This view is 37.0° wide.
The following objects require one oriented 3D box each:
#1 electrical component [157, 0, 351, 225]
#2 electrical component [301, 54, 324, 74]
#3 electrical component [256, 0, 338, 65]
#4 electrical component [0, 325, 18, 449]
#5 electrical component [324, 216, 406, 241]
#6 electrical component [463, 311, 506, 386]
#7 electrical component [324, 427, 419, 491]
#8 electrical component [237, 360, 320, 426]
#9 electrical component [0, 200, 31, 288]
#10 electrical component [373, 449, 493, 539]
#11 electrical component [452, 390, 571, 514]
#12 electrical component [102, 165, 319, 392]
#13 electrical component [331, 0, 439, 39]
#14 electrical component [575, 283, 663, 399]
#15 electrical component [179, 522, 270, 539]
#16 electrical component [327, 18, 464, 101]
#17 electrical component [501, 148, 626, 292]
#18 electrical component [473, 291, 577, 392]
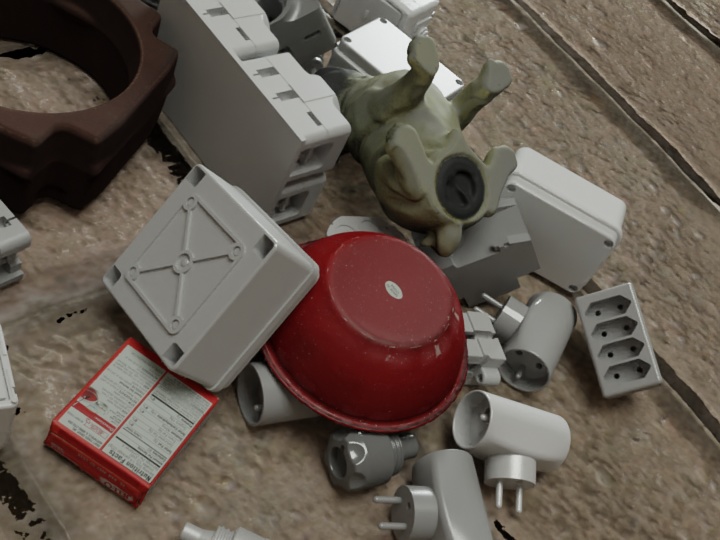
[{"bbox_3d":[-0.094,-0.137,0.864,0.060,0.105,0.186,-21,64,-39],"label":"electrical component"},{"bbox_3d":[-0.052,-0.204,0.993,0.040,0.040,0.078,-2,53,-29],"label":"electrical component"},{"bbox_3d":[-0.092,-0.251,0.968,0.089,0.061,0.150,-26,59,4],"label":"electrical component"},{"bbox_3d":[-0.255,0.074,0.624,0.096,0.061,0.061,-4,54,-30],"label":"electrical component"},{"bbox_3d":[0.000,0.000,0.830,0.080,0.051,0.080,14,46,-16],"label":"electrical component"},{"bbox_3d":[0.073,0.059,0.821,0.055,0.048,0.066,7,48,-32],"label":"electrical component"},{"bbox_3d":[0.011,0.125,0.731,0.062,0.043,0.043,-7,55,-34],"label":"electrical component"},{"bbox_3d":[-0.039,0.081,0.743,0.081,0.043,0.043,-5,54,-31],"label":"electrical component"},{"bbox_3d":[-0.271,-0.027,0.713,0.089,0.050,0.056,45,46,15],"label":"electrical component"},{"bbox_3d":[0.046,0.162,0.715,0.079,0.043,0.077,7,49,-22],"label":"electrical component"},{"bbox_3d":[0.108,0.133,0.770,0.077,0.043,0.079,20,63,-30],"label":"electrical component"},{"bbox_3d":[-0.100,0.004,0.713,0.109,0.108,0.056,44,6,38],"label":"electrical component"},{"bbox_3d":[0.027,-0.253,1.062,0.096,0.061,0.061,42,45,12],"label":"electrical component"},{"bbox_3d":[0.214,0.061,0.883,0.076,0.047,0.083,27,48,-71],"label":"electrical component"},{"bbox_3d":[-0.080,0.170,0.649,0.061,0.035,0.035,26,44,0],"label":"electrical component"},{"bbox_3d":[0.030,-0.171,0.994,0.113,0.057,0.078,41,45,11],"label":"electrical component"},{"bbox_3d":[0.164,-0.042,0.935,0.113,0.078,0.057,30,41,-1],"label":"electrical component"},{"bbox_3d":[0.127,0.047,0.859,0.079,0.044,0.077,33,44,3],"label":"electrical component"}]
